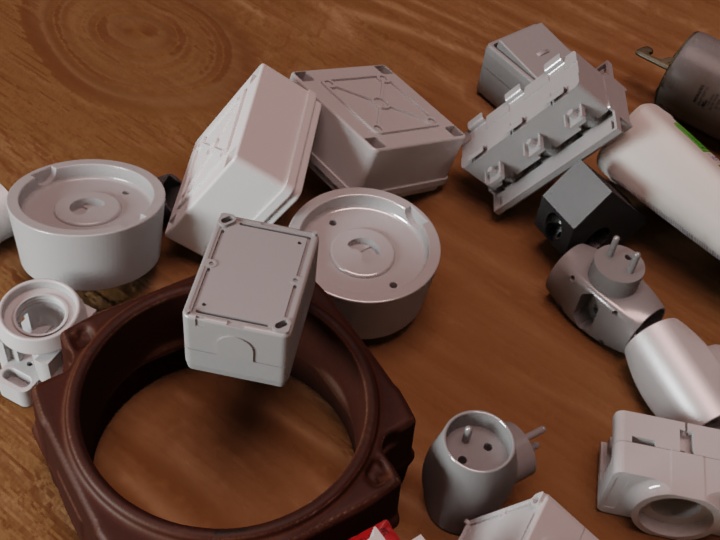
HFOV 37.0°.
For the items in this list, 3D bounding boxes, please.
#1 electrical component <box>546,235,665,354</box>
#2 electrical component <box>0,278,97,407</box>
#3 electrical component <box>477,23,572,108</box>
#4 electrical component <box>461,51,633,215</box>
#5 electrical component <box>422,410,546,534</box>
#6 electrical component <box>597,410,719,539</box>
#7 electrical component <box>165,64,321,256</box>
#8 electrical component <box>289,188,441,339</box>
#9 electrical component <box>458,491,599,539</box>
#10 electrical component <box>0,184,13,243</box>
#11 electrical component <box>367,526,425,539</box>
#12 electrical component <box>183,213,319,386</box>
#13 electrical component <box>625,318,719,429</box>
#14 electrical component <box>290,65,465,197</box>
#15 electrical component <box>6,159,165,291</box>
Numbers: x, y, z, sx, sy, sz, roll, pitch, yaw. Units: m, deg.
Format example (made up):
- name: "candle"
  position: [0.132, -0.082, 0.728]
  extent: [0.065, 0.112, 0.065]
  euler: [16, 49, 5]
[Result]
- name: "electrical component"
  position: [0.181, 0.009, 0.772]
  extent: [0.043, 0.079, 0.077]
  euler: [-30, 59, -30]
- name: "electrical component"
  position: [-0.208, 0.043, 0.711]
  extent: [0.058, 0.057, 0.078]
  euler: [25, 51, 14]
- name: "electrical component"
  position: [0.157, -0.161, 0.928]
  extent: [0.062, 0.061, 0.096]
  euler: [-27, 57, -26]
- name: "electrical component"
  position: [0.140, -0.108, 0.830]
  extent: [0.063, 0.121, 0.078]
  euler: [32, 42, -28]
- name: "electrical component"
  position: [0.082, 0.119, 0.667]
  extent: [0.079, 0.077, 0.043]
  euler: [-22, 55, -23]
- name: "electrical component"
  position: [0.201, 0.134, 0.686]
  extent: [0.089, 0.050, 0.055]
  euler: [11, 48, 3]
- name: "electrical component"
  position: [-0.086, -0.076, 0.789]
  extent: [0.056, 0.109, 0.108]
  euler: [30, 45, -22]
- name: "electrical component"
  position: [0.000, 0.000, 0.770]
  extent: [0.108, 0.060, 0.108]
  euler: [4, 49, -4]
- name: "electrical component"
  position: [0.088, 0.178, 0.616]
  extent: [0.061, 0.096, 0.061]
  euler: [42, 52, -7]
- name: "electrical component"
  position: [-0.289, -0.027, 0.771]
  extent: [0.043, 0.043, 0.081]
  euler: [38, 56, 24]
- name: "electrical component"
  position: [0.005, 0.173, 0.540]
  extent: [0.081, 0.042, 0.063]
  euler: [-25, 61, -29]
- name: "electrical component"
  position: [-0.062, 0.015, 0.638]
  extent: [0.062, 0.061, 0.096]
  euler: [11, 49, 3]
- name: "electrical component"
  position: [0.236, 0.073, 0.747]
  extent: [0.079, 0.043, 0.077]
  euler: [-10, 56, -29]
- name: "electrical component"
  position: [0.007, -0.109, 0.848]
  extent: [0.109, 0.056, 0.108]
  euler: [-15, 50, -43]
- name: "electrical component"
  position: [-0.193, -0.027, 0.766]
  extent: [0.108, 0.060, 0.108]
  euler: [3, 33, -2]
